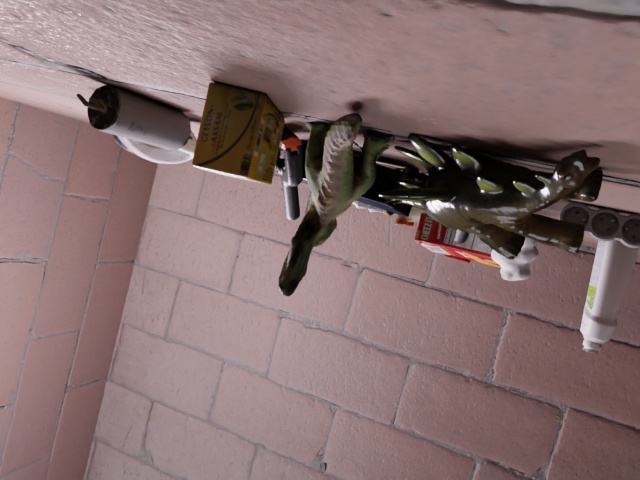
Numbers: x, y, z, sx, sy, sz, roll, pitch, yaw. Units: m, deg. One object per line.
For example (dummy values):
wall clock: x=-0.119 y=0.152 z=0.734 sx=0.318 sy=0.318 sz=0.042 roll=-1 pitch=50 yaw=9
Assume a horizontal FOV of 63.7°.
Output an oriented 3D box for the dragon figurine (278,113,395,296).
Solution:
dragon figurine: x=0.002 y=-0.035 z=0.687 sx=0.122 sy=0.242 sz=0.412 roll=19 pitch=-174 yaw=3

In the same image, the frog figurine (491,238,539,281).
frog figurine: x=0.344 y=-0.009 z=0.959 sx=0.122 sy=0.159 sz=0.138 roll=14 pitch=-178 yaw=-29

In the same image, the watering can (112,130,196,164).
watering can: x=-0.309 y=-0.206 z=1.113 sx=0.345 sy=0.104 sz=0.226 roll=18 pitch=-178 yaw=-32
